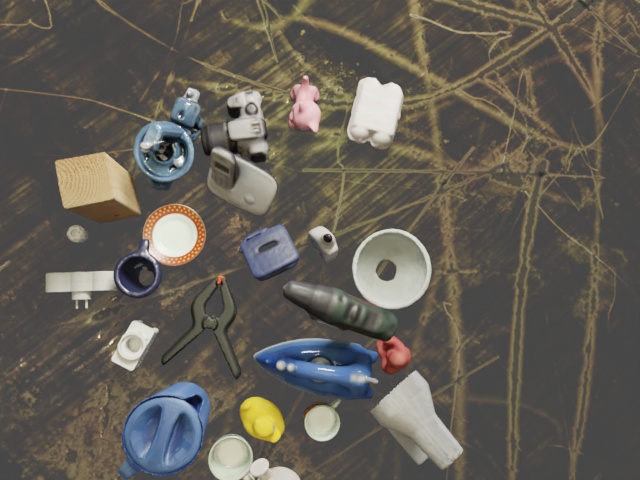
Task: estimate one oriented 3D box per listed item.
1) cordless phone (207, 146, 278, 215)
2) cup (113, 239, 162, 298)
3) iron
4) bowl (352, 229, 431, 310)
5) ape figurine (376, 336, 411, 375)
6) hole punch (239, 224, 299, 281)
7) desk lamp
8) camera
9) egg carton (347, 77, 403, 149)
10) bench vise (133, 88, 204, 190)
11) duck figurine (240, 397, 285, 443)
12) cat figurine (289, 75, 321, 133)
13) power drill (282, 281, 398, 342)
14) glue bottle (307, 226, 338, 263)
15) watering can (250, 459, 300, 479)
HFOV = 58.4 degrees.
[{"bbox_3d":[-0.157,-0.124,1.148,0.147,0.185,0.094,25,83,-2],"label":"cordless phone"},{"bbox_3d":[-0.357,0.059,1.157,0.091,0.095,0.118,10,83,-4],"label":"cup"},{"bbox_3d":[-0.008,0.259,1.145,0.258,0.141,0.119,8,84,-4],"label":"iron"},{"bbox_3d":[0.146,0.064,1.212,0.167,0.074,0.167,1,84,-5],"label":"bowl"},{"bbox_3d":[0.155,0.242,1.187,0.076,0.092,0.078,21,83,-2],"label":"ape figurine"},{"bbox_3d":[-0.107,0.025,1.185,0.109,0.091,0.101,-26,87,-7],"label":"hole punch"},{"bbox_3d":[0.190,0.354,1.117,0.118,0.213,0.203,-40,89,-7],"label":"desk lamp"},{"bbox_3d":[-0.181,-0.234,1.199,0.137,0.100,0.143,-9,85,-6],"label":"camera"},{"bbox_3d":[0.121,-0.275,1.246,0.107,0.069,0.150,13,83,-4],"label":"egg carton"},{"bbox_3d":[-0.306,-0.214,1.126,0.121,0.219,0.207,6,84,-4],"label":"bench vise"},{"bbox_3d":[-0.117,0.367,1.153,0.104,0.086,0.077,44,82,1],"label":"duck figurine"},{"bbox_3d":[-0.031,-0.282,1.209,0.067,0.117,0.128,1,84,-5],"label":"cat figurine"},{"bbox_3d":[0.032,0.136,1.127,0.229,0.208,0.076,19,83,-3],"label":"power drill"},{"bbox_3d":[0.011,0.004,1.156,0.037,0.173,0.078,-32,87,-7],"label":"glue bottle"},{"bbox_3d":[-0.084,0.504,1.087,0.173,0.194,0.101,44,82,0],"label":"watering can"}]
